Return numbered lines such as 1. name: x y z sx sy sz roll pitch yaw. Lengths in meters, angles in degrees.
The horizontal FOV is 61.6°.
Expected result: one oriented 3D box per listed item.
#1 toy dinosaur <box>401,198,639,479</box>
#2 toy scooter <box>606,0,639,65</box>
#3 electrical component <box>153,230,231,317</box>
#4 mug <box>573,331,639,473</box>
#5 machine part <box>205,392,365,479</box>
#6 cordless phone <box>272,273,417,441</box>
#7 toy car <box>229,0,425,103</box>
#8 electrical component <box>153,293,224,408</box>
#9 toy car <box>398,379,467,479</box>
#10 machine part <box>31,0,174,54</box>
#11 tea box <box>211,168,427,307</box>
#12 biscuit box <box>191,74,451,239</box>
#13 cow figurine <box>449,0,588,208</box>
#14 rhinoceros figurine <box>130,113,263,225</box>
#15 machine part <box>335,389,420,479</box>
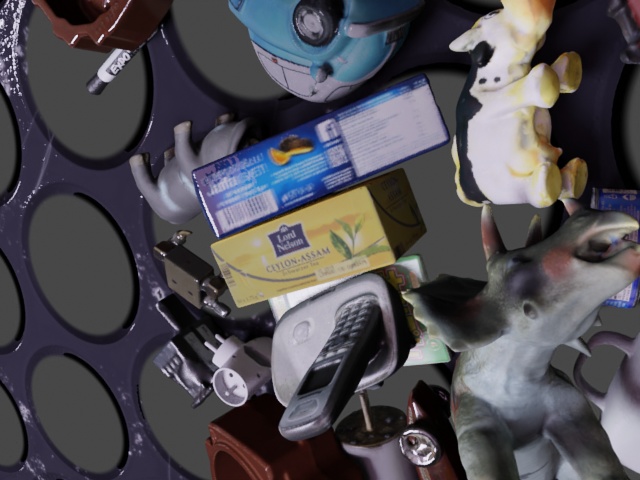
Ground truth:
1. toy dinosaur: 0.159 0.150 0.425 0.131 0.192 0.404 -14 132 6
2. toy scooter: 0.214 -0.180 0.338 0.135 0.075 0.183 -16 96 33
3. electrical component: -0.138 0.034 0.605 0.102 0.045 0.078 29 145 20
4. mug: 0.248 0.122 0.409 0.110 0.081 0.107 21 122 14
5. machine part: -0.034 0.275 0.553 0.202 0.087 0.200 1 107 54
6. cordless phone: -0.003 0.115 0.458 0.147 0.184 0.088 -28 98 31
7. toy car: -0.005 -0.167 0.441 0.162 0.109 0.102 28 134 27
8. electrical component: -0.151 0.122 0.618 0.119 0.075 0.047 45 120 4
9. toy car: 0.123 0.229 0.499 0.053 0.089 0.202 -24 94 27
10. machine part: -0.214 -0.276 0.530 0.180 0.056 0.179 4 98 28
11. tea box: -0.001 -0.001 0.489 0.170 0.098 0.068 -20 97 29
12. biscuit box: -0.001 -0.066 0.443 0.203 0.063 0.059 -22 96 4
13. cow figurine: 0.138 -0.107 0.403 0.098 0.068 0.167 4 107 50
14. rhinoceros figurine: -0.103 -0.066 0.536 0.190 0.073 0.112 -14 97 30
15. machine part: 0.070 0.261 0.543 0.079 0.079 0.243 -8 100 29
